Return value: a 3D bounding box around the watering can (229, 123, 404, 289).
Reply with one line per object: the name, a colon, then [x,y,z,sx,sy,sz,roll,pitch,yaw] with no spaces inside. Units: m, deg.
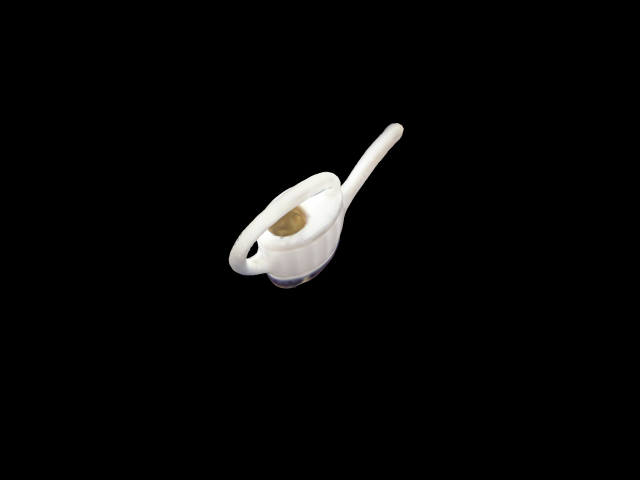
watering can: [0.003,-0.043,0.850,0.351,0.105,0.220,-36,-22,-18]
